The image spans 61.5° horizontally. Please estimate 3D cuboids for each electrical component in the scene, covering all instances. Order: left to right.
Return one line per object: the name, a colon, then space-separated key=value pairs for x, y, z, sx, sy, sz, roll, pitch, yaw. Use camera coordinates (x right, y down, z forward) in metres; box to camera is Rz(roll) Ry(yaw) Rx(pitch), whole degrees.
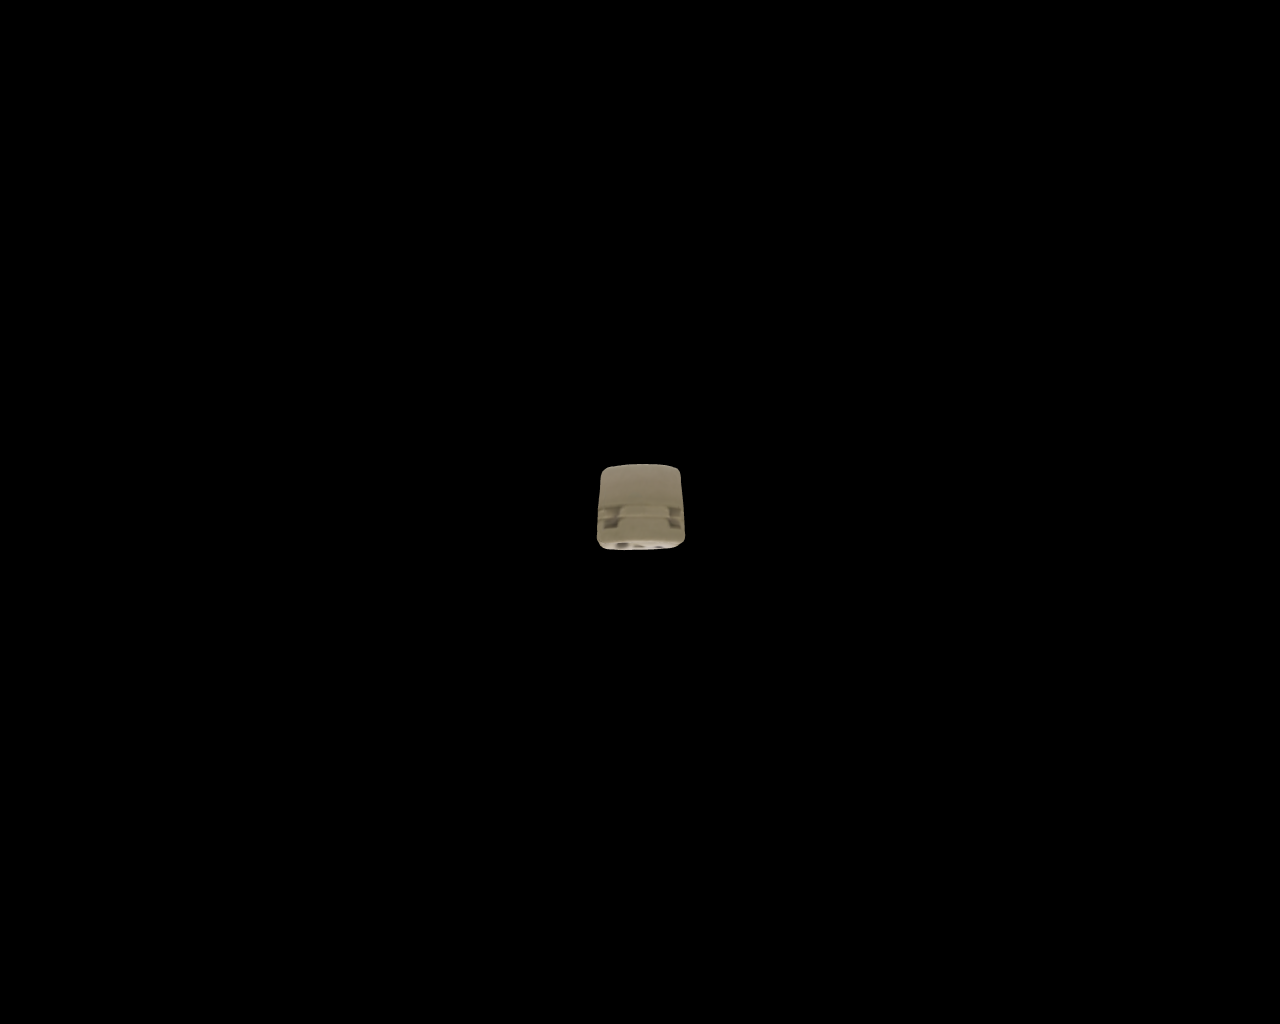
electrical component: x=0.001 y=-0.003 z=0.650 sx=0.055 sy=0.047 sz=0.055 roll=0 pitch=-7 yaw=0
